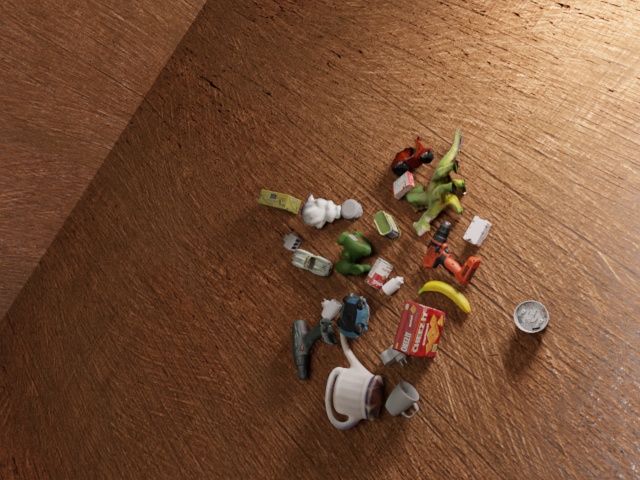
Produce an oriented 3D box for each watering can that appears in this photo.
[{"bbox_3d":[0.126,0.505,1.852,0.224,0.103,0.351,1,74,33],"label":"watering can"}]

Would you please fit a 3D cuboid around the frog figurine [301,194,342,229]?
[{"bbox_3d":[0.006,-0.107,2.121,0.160,0.124,0.134,24,123,27],"label":"frog figurine"}]

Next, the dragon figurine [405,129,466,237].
[{"bbox_3d":[0.411,-0.202,1.899,0.241,0.121,0.417,-10,61,39],"label":"dragon figurine"}]
